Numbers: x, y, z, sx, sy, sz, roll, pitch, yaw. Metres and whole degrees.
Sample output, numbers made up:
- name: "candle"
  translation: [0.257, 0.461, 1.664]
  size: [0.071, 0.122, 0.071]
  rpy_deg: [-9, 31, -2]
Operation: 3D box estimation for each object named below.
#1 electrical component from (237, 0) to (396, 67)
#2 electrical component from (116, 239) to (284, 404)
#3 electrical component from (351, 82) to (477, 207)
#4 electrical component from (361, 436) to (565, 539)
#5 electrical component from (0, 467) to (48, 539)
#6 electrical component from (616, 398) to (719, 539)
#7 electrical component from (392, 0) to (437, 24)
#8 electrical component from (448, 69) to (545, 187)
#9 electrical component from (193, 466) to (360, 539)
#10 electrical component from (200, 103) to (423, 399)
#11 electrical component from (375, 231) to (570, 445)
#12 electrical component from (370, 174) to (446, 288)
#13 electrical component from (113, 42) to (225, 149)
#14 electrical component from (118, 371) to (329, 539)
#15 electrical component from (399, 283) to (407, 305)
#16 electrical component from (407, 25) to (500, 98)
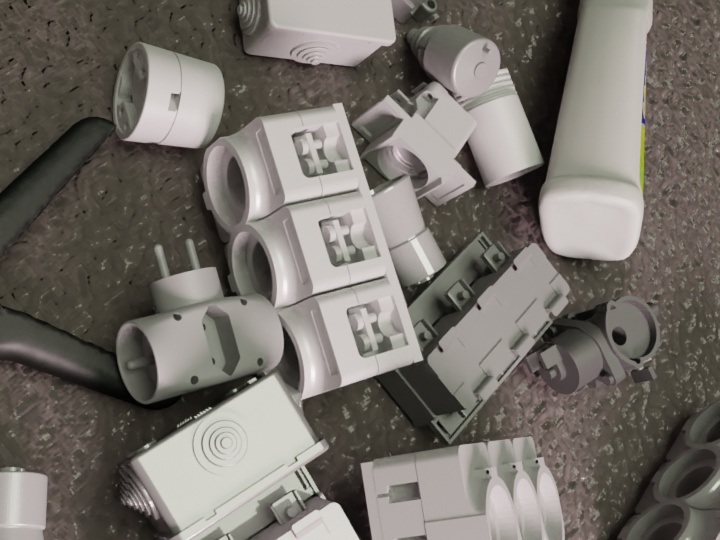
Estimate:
- name: "electrical component"
  translation: [-0.031, -0.180, 0.684]
  size: [0.100, 0.048, 0.099]
  rpy_deg: [0, 76, -30]
- name: "electrical component"
  translation: [-0.088, 0.023, 0.566]
  size: [0.077, 0.043, 0.079]
  rpy_deg: [-13, 85, -39]
- name: "electrical component"
  translation: [0.041, -0.085, 0.703]
  size: [0.081, 0.042, 0.063]
  rpy_deg: [43, 58, -14]
- name: "electrical component"
  translation: [0.064, 0.142, 0.596]
  size: [0.150, 0.062, 0.089]
  rpy_deg: [15, 64, -66]
- name: "electrical component"
  translation: [-0.171, 0.129, 0.522]
  size: [0.044, 0.044, 0.065]
  rpy_deg: [8, 68, -28]
- name: "electrical component"
  translation: [0.238, 0.158, 0.722]
  size: [0.061, 0.089, 0.150]
  rpy_deg: [48, 59, -10]
- name: "electrical component"
  translation: [0.035, -0.204, 0.725]
  size: [0.066, 0.055, 0.048]
  rpy_deg: [42, 60, -14]
- name: "electrical component"
  translation: [0.091, -0.102, 0.737]
  size: [0.043, 0.043, 0.081]
  rpy_deg: [-19, 86, -33]
- name: "electrical component"
  translation: [-0.058, 0.164, 0.547]
  size: [0.121, 0.063, 0.078]
  rpy_deg: [-31, 93, -18]
- name: "electrical component"
  translation: [-0.034, -0.005, 0.609]
  size: [0.062, 0.089, 0.150]
  rpy_deg: [-14, 84, -32]
- name: "electrical component"
  translation: [0.073, 0.038, 0.675]
  size: [0.078, 0.063, 0.121]
  rpy_deg: [51, 58, -8]
- name: "electrical component"
  translation: [0.026, -0.022, 0.679]
  size: [0.044, 0.044, 0.065]
  rpy_deg: [-34, 99, -33]
- name: "electrical component"
  translation: [-0.109, -0.097, 0.613]
  size: [0.047, 0.055, 0.055]
  rpy_deg: [7, 73, -32]
- name: "electrical component"
  translation: [-0.074, 0.096, 0.552]
  size: [0.100, 0.100, 0.048]
  rpy_deg: [-31, 89, -20]
- name: "electrical component"
  translation: [0.000, 0.000, 0.657]
  size: [0.040, 0.040, 0.078]
  rpy_deg: [-17, 85, -33]
- name: "electrical component"
  translation: [0.058, -0.143, 0.715]
  size: [0.040, 0.078, 0.040]
  rpy_deg: [-19, 127, -28]
